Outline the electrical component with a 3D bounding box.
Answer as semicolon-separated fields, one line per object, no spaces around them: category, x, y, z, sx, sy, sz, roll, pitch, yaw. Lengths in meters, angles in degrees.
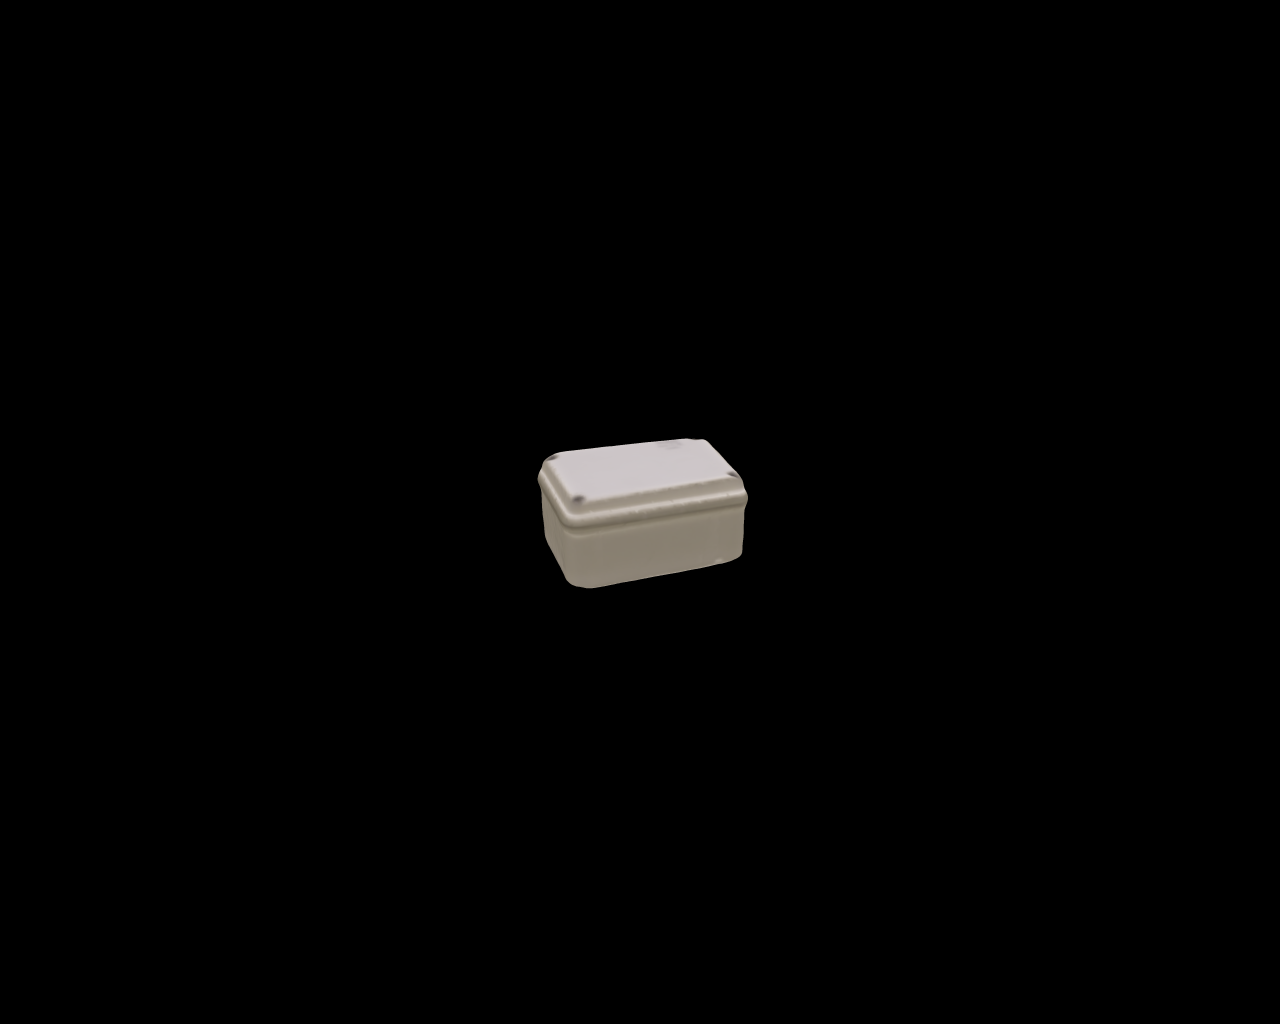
electrical component;0.001;-0.003;0.650;0.113;0.057;0.078;-8;28;-16
